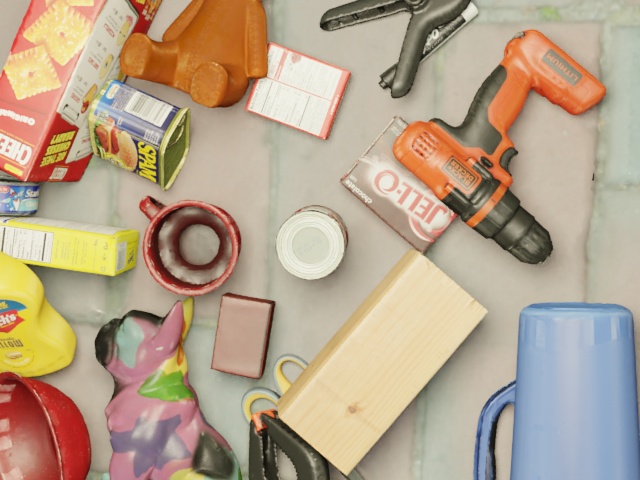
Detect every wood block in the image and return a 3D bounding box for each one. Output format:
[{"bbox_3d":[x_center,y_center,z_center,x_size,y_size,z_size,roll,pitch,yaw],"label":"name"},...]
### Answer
[{"bbox_3d":[0.058,0.116,1.047,0.091,0.090,0.206,41,90,-2],"label":"wood block"}]

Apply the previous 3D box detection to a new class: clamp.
[{"bbox_3d":[-0.010,0.263,1.050,0.165,0.036,0.210,-27,75,32],"label":"clamp"},{"bbox_3d":[0.097,-0.222,1.047,0.171,0.039,0.120,-36,79,7],"label":"clamp"}]

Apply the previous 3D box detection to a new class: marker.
[{"bbox_3d":[0.107,-0.194,1.067,0.121,0.020,0.020,-41,91,5],"label":"marker"}]

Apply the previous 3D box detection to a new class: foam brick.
[{"bbox_3d":[-0.077,0.096,1.081,0.051,0.053,0.078,9,90,2],"label":"foam brick"}]

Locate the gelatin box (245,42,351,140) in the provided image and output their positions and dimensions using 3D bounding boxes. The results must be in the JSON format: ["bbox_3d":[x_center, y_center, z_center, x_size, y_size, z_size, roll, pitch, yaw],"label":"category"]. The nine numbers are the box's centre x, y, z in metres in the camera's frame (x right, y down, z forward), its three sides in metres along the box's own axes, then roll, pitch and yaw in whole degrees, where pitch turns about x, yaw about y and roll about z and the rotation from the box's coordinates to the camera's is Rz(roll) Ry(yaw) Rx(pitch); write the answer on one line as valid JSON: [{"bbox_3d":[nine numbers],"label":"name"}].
[{"bbox_3d":[-0.022,-0.150,1.073,0.089,0.030,0.073,20,96,2],"label":"gelatin box"}]

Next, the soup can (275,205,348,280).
[{"bbox_3d":[-0.007,0.001,1.046,0.068,0.102,0.068,0,94,3],"label":"soup can"}]

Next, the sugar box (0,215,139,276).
[{"bbox_3d":[-0.278,0.001,1.068,0.176,0.093,0.048,6,94,4],"label":"sugar box"}]

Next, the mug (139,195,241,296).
[{"bbox_3d":[-0.132,-0.003,1.064,0.117,0.081,0.093,38,95,0],"label":"mug"}]

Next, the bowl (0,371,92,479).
[{"bbox_3d":[-0.277,0.206,1.077,0.162,0.055,0.162,13,108,47],"label":"bowl"}]

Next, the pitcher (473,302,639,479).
[{"bbox_3d":[0.238,0.184,1.040,0.149,0.145,0.243,0,91,-9],"label":"pitcher"}]

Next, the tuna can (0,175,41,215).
[{"bbox_3d":[-0.325,-0.047,1.070,0.086,0.086,0.034,7,96,3],"label":"tuna can"}]

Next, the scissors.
[{"bbox_3d":[-0.011,0.217,1.105,0.096,0.016,0.202,-24,92,6],"label":"scissors"}]

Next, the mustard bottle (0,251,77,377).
[{"bbox_3d":[-0.311,0.061,1.032,0.096,0.191,0.058,-3,51,10],"label":"mustard bottle"}]

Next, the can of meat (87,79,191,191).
[{"bbox_3d":[-0.177,-0.105,1.050,0.084,0.102,0.057,25,64,4],"label":"can of meat"}]

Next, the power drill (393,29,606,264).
[{"bbox_3d":[0.190,-0.093,1.027,0.184,0.057,0.187,40,79,-2],"label":"power drill"}]

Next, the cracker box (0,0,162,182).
[{"bbox_3d":[-0.239,-0.165,1.018,0.072,0.164,0.214,26,95,3],"label":"cracker box"}]

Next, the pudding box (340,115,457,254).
[{"bbox_3d":[0.090,-0.055,1.067,0.113,0.039,0.090,41,95,-1],"label":"pudding box"}]
